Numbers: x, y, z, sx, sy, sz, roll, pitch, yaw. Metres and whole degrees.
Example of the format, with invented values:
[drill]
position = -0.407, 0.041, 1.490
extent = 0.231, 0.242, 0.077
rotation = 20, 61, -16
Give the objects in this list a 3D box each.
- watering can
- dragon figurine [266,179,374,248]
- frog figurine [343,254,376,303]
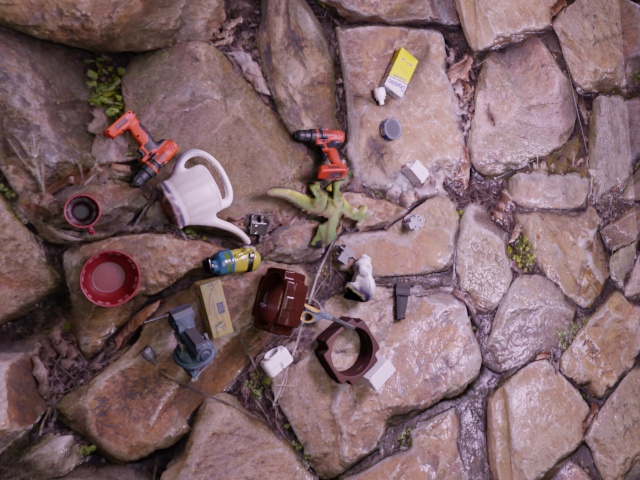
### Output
[watering can]
position = -0.359, -0.102, 1.577
extent = 0.227, 0.104, 0.345
rotation = -29, 102, -25
[dragon figurine]
position = 0.005, -0.090, 1.782
extent = 0.412, 0.122, 0.241
rotation = -11, 101, -27
[frog figurine]
position = 0.159, 0.139, 1.846
extent = 0.162, 0.123, 0.134
rotation = -55, 146, -28
